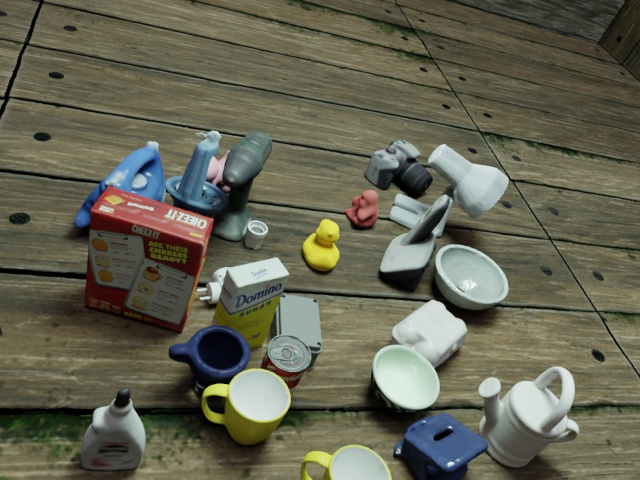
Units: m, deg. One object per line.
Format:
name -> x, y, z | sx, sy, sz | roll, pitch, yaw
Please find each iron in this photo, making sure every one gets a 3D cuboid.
iron -> -0.348, -0.113, 1.072 | 0.118, 0.141, 0.258 | 21, 40, -3

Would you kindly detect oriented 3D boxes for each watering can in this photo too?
watering can -> 0.342, 0.281, 0.934 | 0.173, 0.194, 0.100 | 7, 42, -19

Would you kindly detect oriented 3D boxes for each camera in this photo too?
camera -> 0.213, -0.180, 1.452 | 0.143, 0.101, 0.136 | -24, 59, -42

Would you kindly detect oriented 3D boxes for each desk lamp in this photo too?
desk lamp -> 0.295, -0.106, 1.322 | 0.203, 0.213, 0.118 | 24, 40, 0

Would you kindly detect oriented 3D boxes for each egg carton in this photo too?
egg carton -> 0.206, 0.180, 1.076 | 0.107, 0.069, 0.151 | 42, 43, 21

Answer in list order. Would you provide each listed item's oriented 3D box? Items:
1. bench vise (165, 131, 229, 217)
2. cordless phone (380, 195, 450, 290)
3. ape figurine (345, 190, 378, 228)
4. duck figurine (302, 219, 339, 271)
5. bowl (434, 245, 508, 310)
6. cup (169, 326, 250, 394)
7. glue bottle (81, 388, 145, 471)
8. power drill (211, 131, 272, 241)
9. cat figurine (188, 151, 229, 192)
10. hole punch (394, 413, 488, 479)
bench vise -> -0.223, -0.075, 1.030 | 0.122, 0.219, 0.207 | 14, 41, -12
cordless phone -> 0.204, -0.002, 1.186 | 0.094, 0.185, 0.148 | 25, 40, 2
ape figurine -> 0.101, -0.075, 1.289 | 0.076, 0.092, 0.078 | 24, 40, 1
duck figurine -> 0.011, 0.004, 1.162 | 0.078, 0.086, 0.104 | 12, 41, -14
bowl -> 0.308, 0.092, 1.219 | 0.168, 0.074, 0.167 | 14, 41, -12
cup -> -0.172, 0.190, 0.861 | 0.118, 0.095, 0.091 | 7, 43, -20
glue bottle -> -0.253, 0.233, 0.713 | 0.078, 0.173, 0.037 | 4, 43, -22
power drill -> -0.154, -0.104, 1.104 | 0.075, 0.208, 0.229 | 20, 40, -4
cat figurine -> -0.228, -0.147, 1.187 | 0.067, 0.117, 0.128 | 37, 42, 16
hole punch -> 0.188, 0.322, 0.894 | 0.109, 0.091, 0.101 | -14, 52, -36
